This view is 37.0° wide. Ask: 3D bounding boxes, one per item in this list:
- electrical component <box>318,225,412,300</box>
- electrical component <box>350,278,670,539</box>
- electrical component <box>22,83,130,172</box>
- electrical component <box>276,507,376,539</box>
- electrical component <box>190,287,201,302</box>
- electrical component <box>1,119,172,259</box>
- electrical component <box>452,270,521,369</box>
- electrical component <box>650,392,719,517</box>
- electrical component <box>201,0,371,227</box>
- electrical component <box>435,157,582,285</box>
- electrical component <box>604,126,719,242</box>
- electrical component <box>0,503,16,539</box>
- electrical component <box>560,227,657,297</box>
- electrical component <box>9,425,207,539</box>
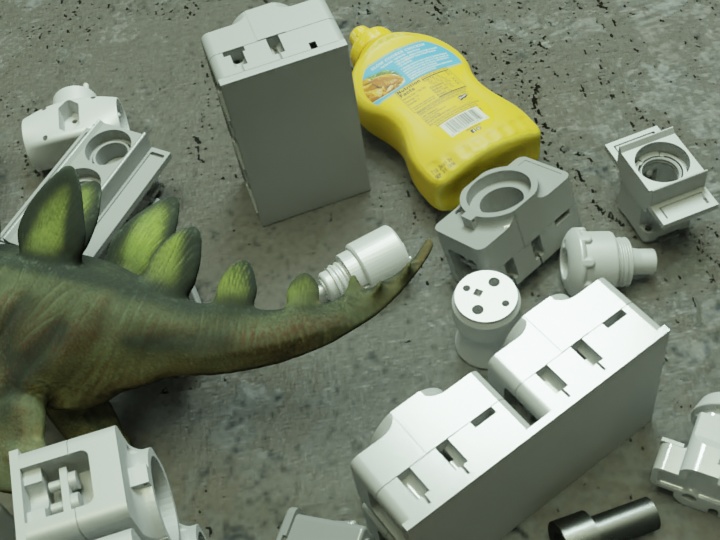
[{"bbox_3d":[0.000,0.000,0.754,0.078,0.040,0.040,-28,55,-12],"label":"electrical component"},{"bbox_3d":[0.087,0.095,0.630,0.186,0.105,0.060,-34,56,-16],"label":"electrical component"},{"bbox_3d":[-0.231,-0.123,0.876,0.077,0.043,0.079,-13,53,-1],"label":"electrical component"},{"bbox_3d":[-0.017,0.190,0.582,0.048,0.099,0.099,4,54,27],"label":"electrical component"},{"bbox_3d":[-0.131,0.036,0.731,0.047,0.065,0.076,-19,54,-5],"label":"electrical component"},{"bbox_3d":[-0.201,-0.044,0.801,0.079,0.063,0.121,18,59,21],"label":"electrical component"},{"bbox_3d":[0.084,0.032,0.708,0.045,0.055,0.045,-4,54,6],"label":"electrical component"},{"bbox_3d":[0.218,0.109,0.631,0.078,0.058,0.057,18,61,20],"label":"electrical component"},{"bbox_3d":[-0.051,-0.113,0.775,0.089,0.150,0.061,-19,54,-6],"label":"electrical component"},{"bbox_3d":[0.103,-0.033,0.745,0.089,0.055,0.050,-39,40,-19],"label":"electrical component"},{"bbox_3d":[0.208,-0.057,0.750,0.042,0.063,0.081,-21,54,-6],"label":"electrical component"},{"bbox_3d":[-0.260,0.171,0.654,0.096,0.061,0.061,9,56,15],"label":"electrical component"},{"bbox_3d":[0.169,-0.005,0.731,0.062,0.048,0.048,-1,53,-3],"label":"electrical component"},{"bbox_3d":[-0.112,0.172,0.554,0.060,0.186,0.105,-17,53,-4],"label":"electrical component"}]
